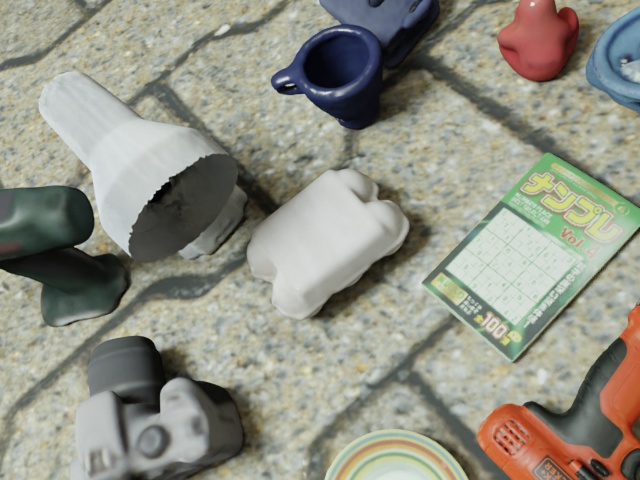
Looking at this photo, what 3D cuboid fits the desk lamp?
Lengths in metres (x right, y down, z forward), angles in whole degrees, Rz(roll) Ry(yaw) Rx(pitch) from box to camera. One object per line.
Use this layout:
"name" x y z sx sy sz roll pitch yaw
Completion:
"desk lamp" -0.157 -0.058 0.549 0.202 0.214 0.118 40 84 28

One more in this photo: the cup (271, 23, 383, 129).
"cup" 0.016 -0.158 0.603 0.117 0.095 0.091 -12 64 13

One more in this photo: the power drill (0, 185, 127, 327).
"power drill" -0.306 0.020 0.567 0.229 0.209 0.075 -16 63 11

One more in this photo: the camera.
"camera" -0.163 0.152 0.524 0.143 0.101 0.136 -24 62 7

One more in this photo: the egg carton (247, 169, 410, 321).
"egg carton" 0.005 0.002 0.551 0.150 0.069 0.107 -39 61 -1

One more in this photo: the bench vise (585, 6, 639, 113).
"bench vise" 0.309 -0.148 0.430 0.206 0.220 0.121 30 79 27

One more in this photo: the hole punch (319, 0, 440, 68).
"hole punch" 0.069 -0.265 0.635 0.100 0.091 0.109 33 80 27

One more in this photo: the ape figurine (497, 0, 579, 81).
"ape figurine" 0.214 -0.208 0.561 0.077 0.092 0.076 2 68 19
